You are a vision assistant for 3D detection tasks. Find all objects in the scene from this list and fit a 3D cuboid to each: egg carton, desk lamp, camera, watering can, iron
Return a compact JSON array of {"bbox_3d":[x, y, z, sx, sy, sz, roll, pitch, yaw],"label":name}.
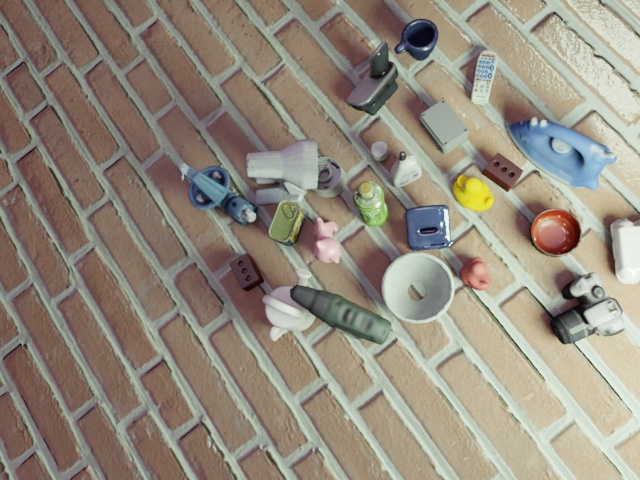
[{"bbox_3d":[0.709,0.024,1.280,0.107,0.069,0.150,-4,77,10],"label":"egg carton"},{"bbox_3d":[-0.086,-0.163,1.396,0.203,0.214,0.118,-6,76,10],"label":"desk lamp"},{"bbox_3d":[0.575,0.160,1.259,0.137,0.101,0.143,-27,74,4],"label":"camera"},{"bbox_3d":[-0.075,0.150,1.334,0.100,0.194,0.173,3,78,12],"label":"watering can"},{"bbox_3d":[0.555,-0.226,1.327,0.257,0.141,0.119,33,85,16],"label":"iron"}]

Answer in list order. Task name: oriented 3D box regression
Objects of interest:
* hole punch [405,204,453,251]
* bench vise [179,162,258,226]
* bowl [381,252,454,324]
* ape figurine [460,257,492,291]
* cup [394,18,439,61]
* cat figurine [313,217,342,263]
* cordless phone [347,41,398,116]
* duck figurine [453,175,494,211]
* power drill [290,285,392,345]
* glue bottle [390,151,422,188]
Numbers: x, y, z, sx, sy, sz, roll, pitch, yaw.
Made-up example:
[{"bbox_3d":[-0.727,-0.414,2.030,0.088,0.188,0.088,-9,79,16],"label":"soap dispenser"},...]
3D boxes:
[{"bbox_3d":[0.260,-0.028,1.364,0.108,0.091,0.101,-6,76,9],"label":"hole punch"},{"bbox_3d":[-0.248,-0.126,1.415,0.207,0.220,0.121,16,81,14],"label":"bench vise"},{"bbox_3d":[0.230,0.116,1.347,0.167,0.075,0.167,-2,77,10],"label":"bowl"},{"bbox_3d":[0.362,0.075,1.322,0.076,0.092,0.078,8,79,13],"label":"ape figurine"},{"bbox_3d":[0.246,-0.497,1.469,0.117,0.095,0.091,-30,74,3],"label":"cup"},{"bbox_3d":[0.013,0.005,1.390,0.067,0.118,0.128,-15,75,7],"label":"cat figurine"},{"bbox_3d":[0.126,-0.407,1.425,0.094,0.185,0.148,35,86,16],"label":"cordless phone"},{"bbox_3d":[0.367,-0.118,1.367,0.104,0.086,0.077,38,87,16],"label":"duck figurine"},{"bbox_3d":[0.053,0.171,1.298,0.229,0.208,0.076,21,82,15],"label":"power drill"},{"bbox_3d":[0.202,-0.176,1.366,0.078,0.173,0.037,-24,74,5],"label":"glue bottle"}]
